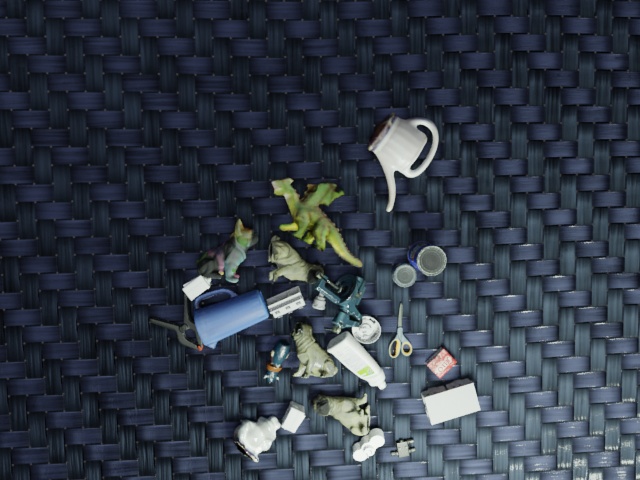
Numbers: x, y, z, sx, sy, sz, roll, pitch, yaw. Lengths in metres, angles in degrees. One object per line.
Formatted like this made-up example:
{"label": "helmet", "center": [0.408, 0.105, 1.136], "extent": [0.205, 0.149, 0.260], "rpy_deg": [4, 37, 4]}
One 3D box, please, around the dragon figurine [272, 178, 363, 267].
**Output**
{"label": "dragon figurine", "center": [0.005, -0.091, 1.802], "extent": [0.409, 0.122, 0.244], "rpy_deg": [25, 84, -6]}

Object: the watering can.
{"label": "watering can", "center": [0.264, -0.291, 1.797], "extent": [0.224, 0.104, 0.347], "rpy_deg": [34, 90, -4]}

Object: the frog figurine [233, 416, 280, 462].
{"label": "frog figurine", "center": [-0.227, 0.692, 1.848], "extent": [0.137, 0.120, 0.162], "rpy_deg": [41, 56, 2]}
